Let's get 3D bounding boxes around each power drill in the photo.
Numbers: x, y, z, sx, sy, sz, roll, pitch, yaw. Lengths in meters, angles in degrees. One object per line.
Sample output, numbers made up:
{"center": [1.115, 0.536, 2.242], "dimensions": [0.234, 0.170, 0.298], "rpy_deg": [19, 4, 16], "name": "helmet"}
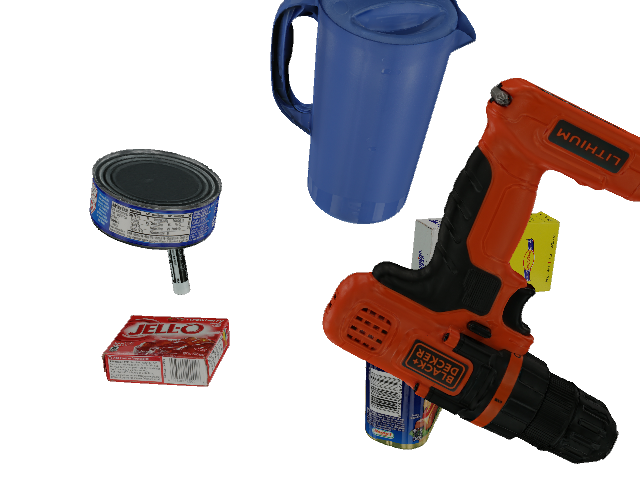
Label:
{"center": [0.118, 0.019, 0.597], "dimensions": [0.184, 0.188, 0.057], "rpy_deg": [27, 13, -5], "name": "power drill"}

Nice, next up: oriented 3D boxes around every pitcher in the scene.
{"center": [0.041, -0.138, 1.055], "dimensions": [0.144, 0.243, 0.149], "rpy_deg": [-25, 53, -31], "name": "pitcher"}

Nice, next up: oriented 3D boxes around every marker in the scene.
{"center": [-0.162, 0.003, 1.183], "dimensions": [0.020, 0.121, 0.020], "rpy_deg": [-5, 26, 2], "name": "marker"}

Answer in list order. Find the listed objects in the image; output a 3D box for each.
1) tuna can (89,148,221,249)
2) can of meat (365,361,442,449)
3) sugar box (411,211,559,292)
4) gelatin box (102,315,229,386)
{"center": [-0.110, -0.028, 0.713], "dimensions": [0.086, 0.034, 0.086], "rpy_deg": [9, 28, -5], "name": "tuna can"}
{"center": [0.071, 0.105, 0.857], "dimensions": [0.057, 0.084, 0.102], "rpy_deg": [11, 29, 19], "name": "can of meat"}
{"center": [0.195, 0.019, 1.269], "dimensions": [0.176, 0.093, 0.048], "rpy_deg": [-5, 20, -24], "name": "sugar box"}
{"center": [-0.127, 0.090, 0.890], "dimensions": [0.089, 0.030, 0.073], "rpy_deg": [2, 22, 10], "name": "gelatin box"}
